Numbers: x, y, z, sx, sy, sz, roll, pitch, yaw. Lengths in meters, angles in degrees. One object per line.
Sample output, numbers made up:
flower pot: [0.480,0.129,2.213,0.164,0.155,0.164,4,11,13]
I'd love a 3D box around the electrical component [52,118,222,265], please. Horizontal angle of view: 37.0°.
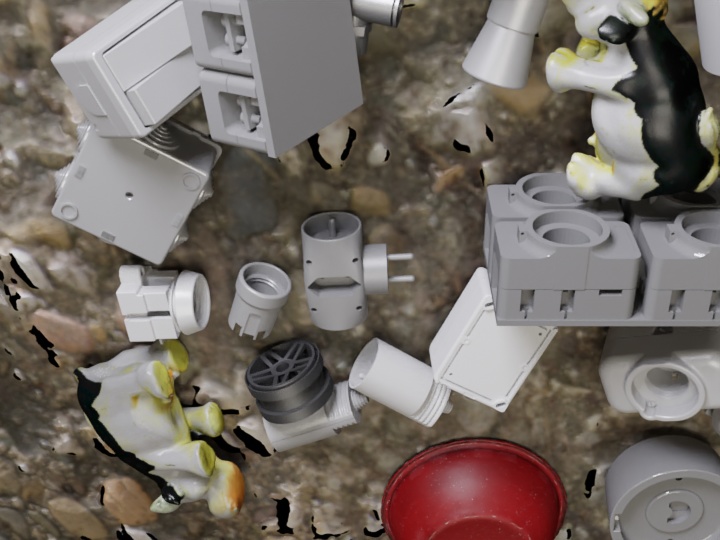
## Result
electrical component: [-0.155,-0.062,0.743,0.100,0.048,0.099,26,118,-14]

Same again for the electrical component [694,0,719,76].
electrical component: [0.254,-0.165,0.645,0.108,0.108,0.060,-18,114,11]

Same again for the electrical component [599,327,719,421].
electrical component: [0.230,0.072,0.799,0.095,0.059,0.053,-7,122,28]

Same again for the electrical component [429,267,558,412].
electrical component: [0.101,0.044,0.802,0.062,0.061,0.096,25,112,-12]

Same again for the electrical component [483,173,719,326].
electrical component: [0.183,-0.016,0.735,0.186,0.105,0.060,0,121,1]

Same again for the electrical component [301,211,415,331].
electrical component: [0.000,0.000,0.783,0.079,0.043,0.077,-3,122,3]

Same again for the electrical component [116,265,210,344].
electrical component: [-0.144,0.025,0.799,0.055,0.048,0.066,-2,122,11]

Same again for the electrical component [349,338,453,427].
electrical component: [0.037,0.090,0.838,0.081,0.043,0.043,29,117,-16]

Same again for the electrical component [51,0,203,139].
electrical component: [-0.131,-0.133,0.676,0.061,0.096,0.061,8,135,48]

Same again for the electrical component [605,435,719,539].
electrical component: [0.254,0.184,0.883,0.108,0.060,0.108,0,121,0]

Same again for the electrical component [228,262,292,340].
electrical component: [-0.076,0.024,0.801,0.040,0.040,0.046,16,126,-9]

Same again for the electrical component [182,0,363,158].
electrical component: [-0.058,-0.158,0.655,0.062,0.089,0.150,17,129,35]

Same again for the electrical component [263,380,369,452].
electrical component: [-0.032,0.112,0.852,0.081,0.043,0.043,-19,119,12]

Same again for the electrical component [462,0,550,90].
electrical component: [0.096,-0.154,0.690,0.044,0.044,0.065,14,116,-8]

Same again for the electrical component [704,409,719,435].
electrical component: [0.297,0.100,0.833,0.078,0.057,0.058,29,117,-16]
